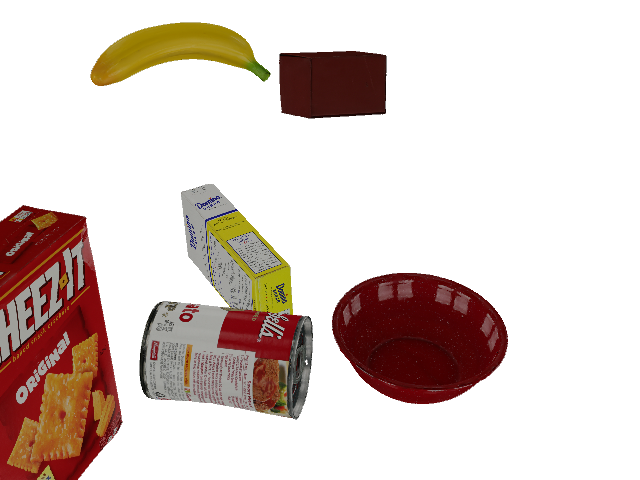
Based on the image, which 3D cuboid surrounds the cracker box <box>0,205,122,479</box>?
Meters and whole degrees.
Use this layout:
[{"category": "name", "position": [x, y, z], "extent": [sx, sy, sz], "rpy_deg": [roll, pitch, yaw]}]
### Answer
[{"category": "cracker box", "position": [-0.234, 0.105, 0.839], "extent": [0.072, 0.214, 0.164], "rpy_deg": [8, 31, 19]}]

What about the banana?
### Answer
[{"category": "banana", "position": [-0.145, -0.190, 1.078], "extent": [0.197, 0.070, 0.037], "rpy_deg": [-9, -38, -31]}]

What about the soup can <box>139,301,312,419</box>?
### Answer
[{"category": "soup can", "position": [-0.061, 0.078, 0.708], "extent": [0.102, 0.068, 0.068], "rpy_deg": [6, 1, 10]}]

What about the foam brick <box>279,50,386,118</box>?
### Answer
[{"category": "foam brick", "position": [0.011, -0.133, 0.904], "extent": [0.078, 0.051, 0.053], "rpy_deg": [-7, 16, -30]}]

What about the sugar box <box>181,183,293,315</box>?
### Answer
[{"category": "sugar box", "position": [-0.088, 0.022, 1.121], "extent": [0.048, 0.093, 0.176], "rpy_deg": [-19, 41, -21]}]

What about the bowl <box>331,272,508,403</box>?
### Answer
[{"category": "bowl", "position": [0.089, 0.100, 0.992], "extent": [0.162, 0.055, 0.162], "rpy_deg": [3, 37, -2]}]
